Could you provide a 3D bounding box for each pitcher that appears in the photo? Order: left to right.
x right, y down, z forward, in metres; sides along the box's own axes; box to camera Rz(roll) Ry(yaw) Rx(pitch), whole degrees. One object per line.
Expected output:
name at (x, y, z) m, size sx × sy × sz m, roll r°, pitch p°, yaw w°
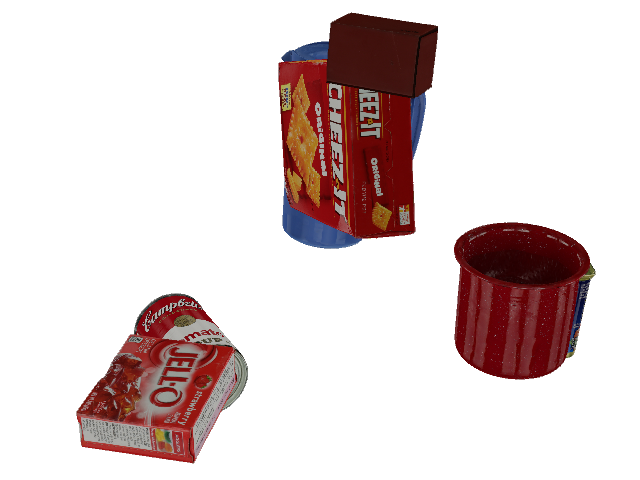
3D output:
pitcher at (0.028, -0.115, 1.319) m, size 0.144 × 0.243 × 0.149 m, roll -3°, pitch 25°, yaw -23°

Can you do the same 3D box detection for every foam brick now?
foam brick at (0.050, -0.151, 0.866) m, size 0.078 × 0.051 × 0.052 m, roll 13°, pitch 24°, yaw 19°

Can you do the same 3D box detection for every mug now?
mug at (0.134, 0.038, 0.764) m, size 0.093 × 0.081 × 0.117 m, roll -9°, pitch 30°, yaw -17°

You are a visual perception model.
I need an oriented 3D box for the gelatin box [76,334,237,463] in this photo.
gelatin box at (-0.099, 0.095, 0.663) m, size 0.073 × 0.030 × 0.089 m, roll 6°, pitch 30°, yaw 13°

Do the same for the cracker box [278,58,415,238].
cracker box at (0.021, -0.100, 1.080) m, size 0.072 × 0.164 × 0.214 m, roll -7°, pitch 12°, yaw -17°

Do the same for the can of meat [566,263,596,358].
can of meat at (0.214, 0.052, 0.996) m, size 0.057 × 0.084 × 0.102 m, roll 8°, pitch 18°, yaw -1°

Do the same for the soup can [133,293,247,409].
soup can at (-0.113, 0.098, 0.920) m, size 0.068 × 0.068 × 0.102 m, roll 0°, pitch 22°, yaw -30°
